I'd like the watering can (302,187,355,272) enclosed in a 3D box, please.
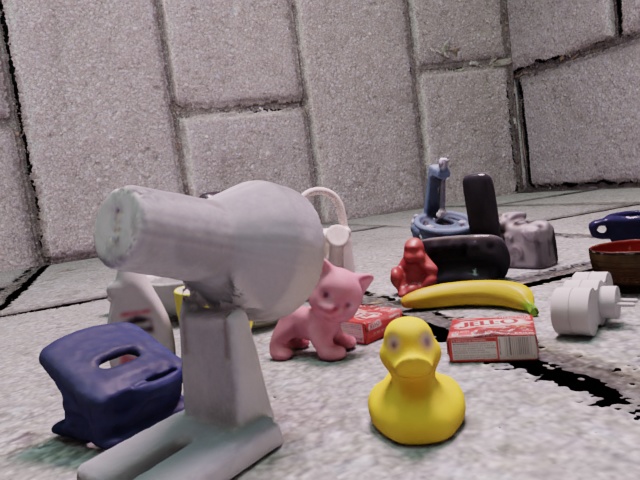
[{"bbox_3d":[0.011,0.003,1.007,0.101,0.194,0.172,-11,7,-36],"label":"watering can"}]

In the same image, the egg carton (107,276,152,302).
[{"bbox_3d":[-0.328,0.100,1.105,0.150,0.069,0.107,-5,6,18],"label":"egg carton"}]

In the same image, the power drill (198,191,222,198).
[{"bbox_3d":[-0.111,0.012,1.001,0.075,0.208,0.230,-3,7,35],"label":"power drill"}]

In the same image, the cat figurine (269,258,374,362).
[{"bbox_3d":[-0.001,0.076,0.671,0.127,0.118,0.067,-5,6,23],"label":"cat figurine"}]

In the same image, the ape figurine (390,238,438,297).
[{"bbox_3d":[0.156,0.042,0.949,0.077,0.092,0.076,-4,7,31],"label":"ape figurine"}]

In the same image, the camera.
[{"bbox_3d":[0.394,-0.007,1.096,0.137,0.101,0.142,-11,7,-35],"label":"camera"}]

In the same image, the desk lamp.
[{"bbox_3d":[-0.086,0.060,0.446,0.117,0.213,0.204,-3,7,34],"label":"desk lamp"}]

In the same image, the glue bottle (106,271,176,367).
[{"bbox_3d":[-0.222,0.074,0.685,0.078,0.173,0.037,-9,6,-20],"label":"glue bottle"}]

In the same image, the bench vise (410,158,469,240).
[{"bbox_3d":[0.226,-0.053,1.170,0.122,0.220,0.206,-11,7,-32],"label":"bench vise"}]

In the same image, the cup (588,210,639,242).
[{"bbox_3d":[0.481,0.005,0.888,0.117,0.095,0.092,-7,6,6],"label":"cup"}]

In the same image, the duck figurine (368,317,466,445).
[{"bbox_3d":[0.074,0.103,0.460,0.077,0.086,0.104,-7,6,6],"label":"duck figurine"}]

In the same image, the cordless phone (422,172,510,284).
[{"bbox_3d":[0.240,-0.018,0.975,0.147,0.185,0.094,-4,6,28],"label":"cordless phone"}]

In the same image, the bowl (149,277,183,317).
[{"bbox_3d":[-0.212,0.094,0.988,0.167,0.075,0.167,-7,6,1],"label":"bowl"}]

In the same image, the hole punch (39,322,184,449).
[{"bbox_3d":[-0.183,0.126,0.526,0.100,0.091,0.109,-3,7,36],"label":"hole punch"}]
